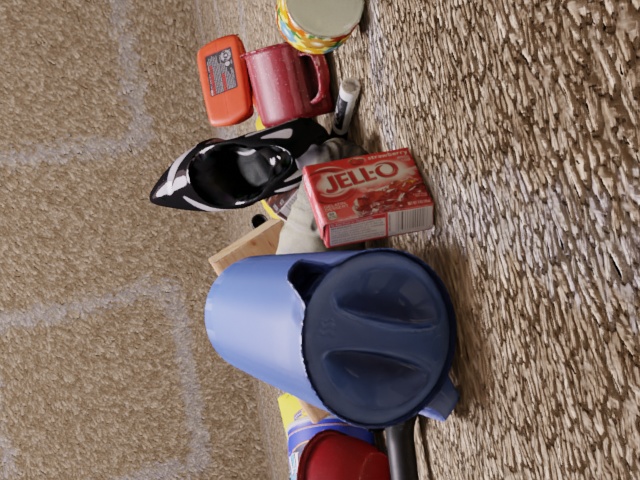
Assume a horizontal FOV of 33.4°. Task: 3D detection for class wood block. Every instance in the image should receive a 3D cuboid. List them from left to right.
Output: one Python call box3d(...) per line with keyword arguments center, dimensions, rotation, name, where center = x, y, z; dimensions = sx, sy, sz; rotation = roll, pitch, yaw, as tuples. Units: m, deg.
box3d(center=(-0.030, 0.087, 1.176), dimensions=(0.206, 0.090, 0.091), rotation=(58, 174, -7), name="wood block")

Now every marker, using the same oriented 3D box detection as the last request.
box3d(center=(0.024, -0.124, 1.056), dimensions=(0.121, 0.020, 0.020), rotation=(105, 154, -70), name="marker")

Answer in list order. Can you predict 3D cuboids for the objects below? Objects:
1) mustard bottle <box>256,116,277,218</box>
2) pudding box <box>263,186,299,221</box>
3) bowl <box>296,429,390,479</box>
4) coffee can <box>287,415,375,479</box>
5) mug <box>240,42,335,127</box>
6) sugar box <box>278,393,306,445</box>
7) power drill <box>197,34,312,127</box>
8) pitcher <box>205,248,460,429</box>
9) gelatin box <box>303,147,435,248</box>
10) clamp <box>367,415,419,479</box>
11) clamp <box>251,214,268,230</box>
box3d(center=(-0.055, -0.119, 1.449), dimensions=(0.192, 0.058, 0.096), rotation=(91, 165, -51), name="mustard bottle")
box3d(center=(-0.016, -0.062, 1.158), dimensions=(0.039, 0.090, 0.113), rotation=(38, -177, -18), name="pudding box")
box3d(center=(0.044, 0.270, 1.100), dimensions=(0.162, 0.055, 0.162), rotation=(35, -135, -44), name="bowl")
box3d(center=(0.015, 0.278, 1.206), dimensions=(0.103, 0.102, 0.140), rotation=(96, 172, -62), name="coffee can")
box3d(center=(-0.025, -0.168, 1.130), dimensions=(0.117, 0.093, 0.081), rotation=(-3, 102, 56), name="mug")
box3d(center=(0.010, 0.256, 1.322), dimensions=(0.048, 0.093, 0.176), rotation=(34, -150, -44), name="sugar box")
box3d(center=(-0.066, -0.146, 1.240), dimensions=(0.187, 0.057, 0.184), rotation=(24, -130, -64), name="power drill")
box3d(center=(0.001, 0.077, 0.886), dimensions=(0.243, 0.144, 0.149), rotation=(3, 100, 64), name="pitcher")
box3d(center=(0.037, -0.035, 0.836), dimensions=(0.073, 0.089, 0.030), rotation=(-108, 11, -46), name="gelatin box")
box3d(center=(0.069, 0.155, 1.019), dimensions=(0.164, 0.036, 0.210), rotation=(-114, 19, -64), name="clamp")
box3d(center=(-0.036, 0.044, 1.500), dimensions=(0.171, 0.039, 0.120), rotation=(64, 165, -18), name="clamp")
